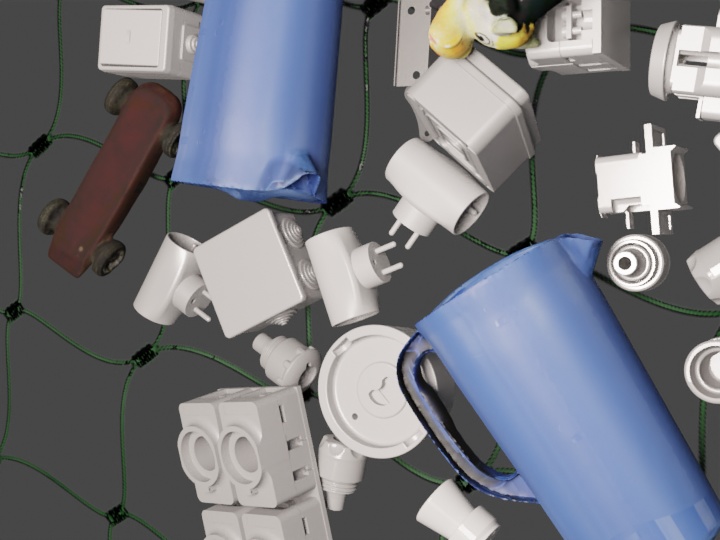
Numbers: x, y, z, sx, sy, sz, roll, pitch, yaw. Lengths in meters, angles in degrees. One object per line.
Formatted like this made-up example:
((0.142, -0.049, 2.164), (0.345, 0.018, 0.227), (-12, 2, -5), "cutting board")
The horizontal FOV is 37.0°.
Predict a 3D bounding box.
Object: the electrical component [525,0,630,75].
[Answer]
((0.160, -0.227, 0.800), (0.062, 0.089, 0.150), (1, 91, 27), "electrical component")

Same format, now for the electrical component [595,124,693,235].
((0.211, -0.066, 0.804), (0.064, 0.042, 0.081), (-4, 89, 29), "electrical component")

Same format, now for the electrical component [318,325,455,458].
((0.027, 0.097, 0.893), (0.108, 0.060, 0.108), (1, 91, 27), "electrical component")

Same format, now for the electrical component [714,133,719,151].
((0.312, -0.084, 0.747), (0.100, 0.048, 0.099), (-42, 73, 22), "electrical component")

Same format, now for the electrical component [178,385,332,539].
((-0.090, 0.199, 0.927), (0.105, 0.060, 0.186), (-8, 95, 43), "electrical component")

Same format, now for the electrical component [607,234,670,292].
((0.204, -0.005, 0.797), (0.043, 0.062, 0.043), (1, 91, 28), "electrical component")

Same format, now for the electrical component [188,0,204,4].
((-0.148, -0.316, 0.979), (0.074, 0.052, 0.138), (19, 100, 26), "electrical component")

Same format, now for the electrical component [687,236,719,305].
((0.272, -0.007, 0.773), (0.062, 0.043, 0.043), (-36, 75, 22), "electrical component")

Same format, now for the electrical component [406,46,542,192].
((0.090, -0.117, 0.823), (0.057, 0.113, 0.078), (-46, 70, 1), "electrical component")

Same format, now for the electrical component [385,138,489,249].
((0.053, -0.054, 0.885), (0.077, 0.043, 0.079), (41, 109, 20), "electrical component")

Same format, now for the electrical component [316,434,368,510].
((-0.018, 0.175, 0.927), (0.043, 0.043, 0.062), (14, 99, 26), "electrical component")

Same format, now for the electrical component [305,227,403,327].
((0.000, 0.000, 0.914), (0.079, 0.043, 0.077), (-22, 81, 26), "electrical component")

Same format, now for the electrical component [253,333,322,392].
((-0.068, 0.078, 0.952), (0.062, 0.048, 0.048), (33, 106, 30), "electrical component")

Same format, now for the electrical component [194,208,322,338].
((-0.088, 0.003, 0.957), (0.100, 0.048, 0.099), (-27, 79, 25), "electrical component")

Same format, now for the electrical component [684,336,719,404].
((0.261, 0.071, 0.774), (0.045, 0.055, 0.045), (1, 91, 27), "electrical component")

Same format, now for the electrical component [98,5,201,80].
((-0.191, -0.211, 0.998), (0.096, 0.061, 0.061), (7, 94, 27), "electrical component")

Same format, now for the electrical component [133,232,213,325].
((-0.163, 0.018, 0.999), (0.079, 0.043, 0.077), (35, 106, 23), "electrical component")

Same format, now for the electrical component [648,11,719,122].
((0.243, -0.149, 0.778), (0.057, 0.058, 0.078), (11, 96, 24), "electrical component")

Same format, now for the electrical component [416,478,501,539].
((0.081, 0.205, 0.876), (0.055, 0.045, 0.045), (40, 108, 20), "electrical component")
